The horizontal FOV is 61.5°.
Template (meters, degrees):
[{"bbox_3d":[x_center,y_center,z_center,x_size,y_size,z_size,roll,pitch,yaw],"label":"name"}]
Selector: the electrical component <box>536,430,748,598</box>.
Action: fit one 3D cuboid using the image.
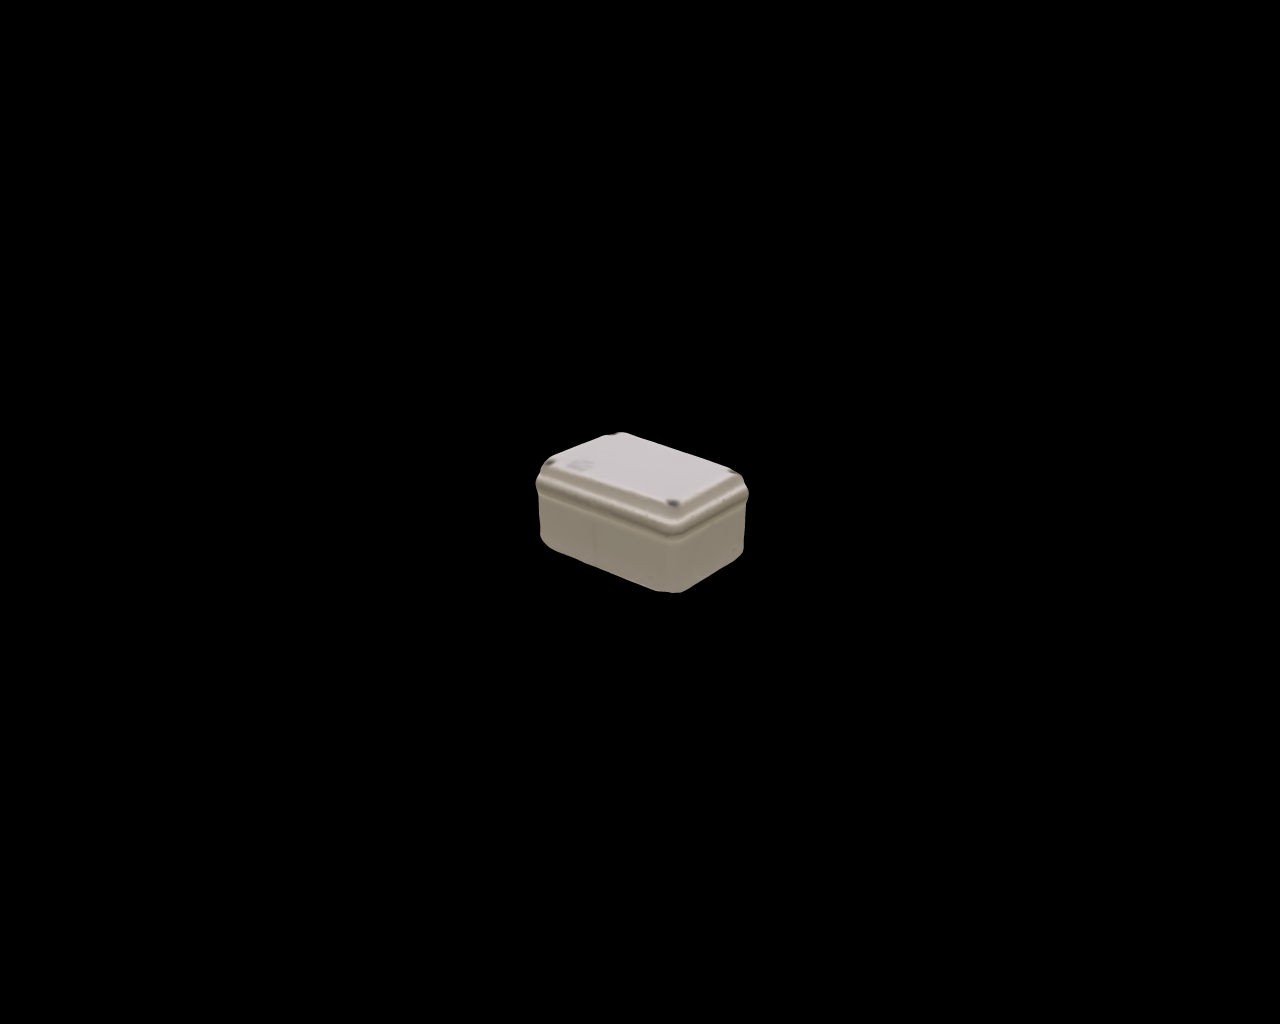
[{"bbox_3d":[0.001,-0.003,0.650,0.113,0.057,0.078,20,32,36],"label":"electrical component"}]
